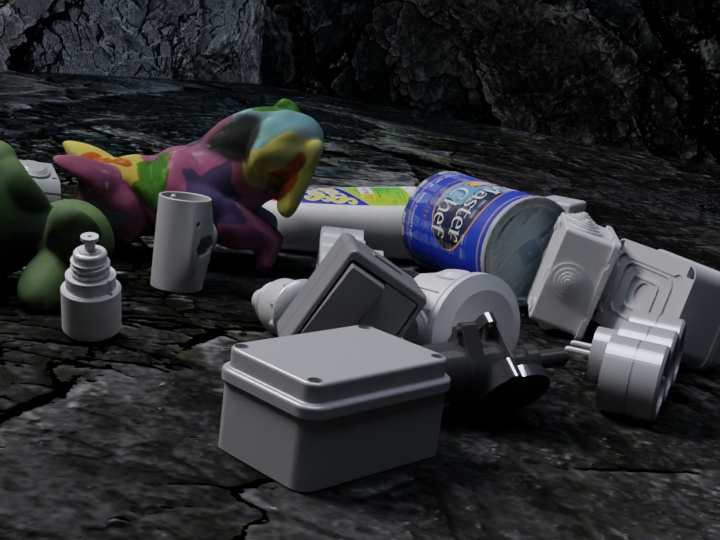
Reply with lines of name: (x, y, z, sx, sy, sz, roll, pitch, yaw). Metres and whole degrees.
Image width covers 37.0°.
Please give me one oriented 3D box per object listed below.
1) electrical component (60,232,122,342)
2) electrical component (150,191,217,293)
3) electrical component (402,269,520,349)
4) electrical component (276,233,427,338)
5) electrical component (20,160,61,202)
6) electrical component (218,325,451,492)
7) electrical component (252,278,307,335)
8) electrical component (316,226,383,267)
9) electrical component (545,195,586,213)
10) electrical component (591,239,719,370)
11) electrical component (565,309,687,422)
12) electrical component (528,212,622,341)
electrical component: (-0.182, 0.012, 0.729, 0.040, 0.078, 0.040, 5, 28, -2)
electrical component: (-0.144, -0.027, 0.906, 0.043, 0.077, 0.079, 10, 12, 11)
electrical component: (0.066, 0.039, 0.735, 0.080, 0.080, 0.051, -2, 11, -37)
electrical component: (-0.010, 0.034, 0.694, 0.062, 0.096, 0.061, 35, 7, -14)
electrical component: (-0.308, -0.063, 0.973, 0.051, 0.080, 0.080, 5, 12, -35)
electrical component: (-0.013, 0.072, 0.592, 0.113, 0.057, 0.078, -6, 18, -45)
electrical component: (-0.057, 0.027, 0.798, 0.048, 0.048, 0.062, -2, 9, -37)
electrical component: (0.000, 0.000, 0.926, 0.074, 0.052, 0.138, 7, 13, -3)
electrical component: (0.186, -0.036, 1.118, 0.076, 0.083, 0.047, 14, 14, 30)
electrical component: (0.250, 0.027, 0.876, 0.057, 0.078, 0.113, 17, 8, -23)
electrical component: (0.183, 0.061, 0.759, 0.074, 0.052, 0.138, 12, 14, 21)
electrical component: (0.180, 0.002, 0.918, 0.048, 0.099, 0.099, 21, 14, 3)
